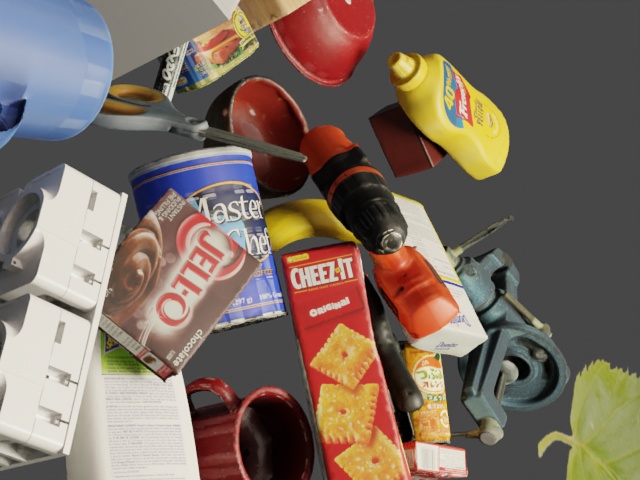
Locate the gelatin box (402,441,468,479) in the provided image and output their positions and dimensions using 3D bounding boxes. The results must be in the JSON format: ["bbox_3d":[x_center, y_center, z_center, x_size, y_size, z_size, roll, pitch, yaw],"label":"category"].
[{"bbox_3d":[0.089,0.217,1.036,0.089,0.073,0.030,20,62,-47],"label":"gelatin box"}]

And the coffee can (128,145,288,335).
[{"bbox_3d":[-0.091,0.004,0.869,0.102,0.103,0.140,-7,82,-52],"label":"coffee can"}]

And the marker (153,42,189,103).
[{"bbox_3d":[-0.125,-0.153,0.905,0.020,0.020,0.121,5,108,-51],"label":"marker"}]

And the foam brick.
[{"bbox_3d":[0.101,-0.118,1.205,0.052,0.051,0.078,-39,107,-52],"label":"foam brick"}]

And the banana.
[{"bbox_3d":[-0.016,-0.010,1.008,0.197,0.037,0.070,-7,40,-48],"label":"banana"}]

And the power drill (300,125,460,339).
[{"bbox_3d":[0.058,0.001,0.943,0.187,0.057,0.184,58,2,-37],"label":"power drill"}]

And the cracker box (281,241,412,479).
[{"bbox_3d":[0.021,0.119,0.923,0.164,0.072,0.214,96,-17,-82],"label":"cracker box"}]

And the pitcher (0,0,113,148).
[{"bbox_3d":[-0.252,-0.124,0.697,0.242,0.145,0.149,5,87,-54],"label":"pitcher"}]

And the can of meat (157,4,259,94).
[{"bbox_3d":[-0.110,-0.189,0.960,0.102,0.058,0.084,-46,115,-45],"label":"can of meat"}]

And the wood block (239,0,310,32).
[{"bbox_3d":[-0.089,-0.302,1.005,0.206,0.091,0.090,62,39,-14],"label":"wood block"}]

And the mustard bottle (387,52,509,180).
[{"bbox_3d":[0.135,-0.148,1.166,0.191,0.058,0.096,33,50,-42],"label":"mustard bottle"}]

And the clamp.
[{"bbox_3d":[0.060,0.108,1.023,0.039,0.120,0.171,-16,73,-15],"label":"clamp"}]

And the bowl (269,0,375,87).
[{"bbox_3d":[0.010,-0.249,1.139,0.161,0.055,0.162,23,58,-44],"label":"bowl"}]

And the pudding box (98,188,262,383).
[{"bbox_3d":[-0.110,0.032,0.774,0.090,0.039,0.113,39,62,-5],"label":"pudding box"}]

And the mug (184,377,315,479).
[{"bbox_3d":[-0.070,0.160,0.850,0.117,0.082,0.093,58,39,-19],"label":"mug"}]

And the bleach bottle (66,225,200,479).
[{"bbox_3d":[-0.140,0.112,0.795,0.102,0.068,0.251,9,67,-40],"label":"bleach bottle"}]

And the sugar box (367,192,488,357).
[{"bbox_3d":[0.100,0.033,1.102,0.093,0.048,0.176,17,44,-46],"label":"sugar box"}]

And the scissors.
[{"bbox_3d":[-0.103,-0.097,0.857,0.096,0.202,0.016,-73,172,-65],"label":"scissors"}]
